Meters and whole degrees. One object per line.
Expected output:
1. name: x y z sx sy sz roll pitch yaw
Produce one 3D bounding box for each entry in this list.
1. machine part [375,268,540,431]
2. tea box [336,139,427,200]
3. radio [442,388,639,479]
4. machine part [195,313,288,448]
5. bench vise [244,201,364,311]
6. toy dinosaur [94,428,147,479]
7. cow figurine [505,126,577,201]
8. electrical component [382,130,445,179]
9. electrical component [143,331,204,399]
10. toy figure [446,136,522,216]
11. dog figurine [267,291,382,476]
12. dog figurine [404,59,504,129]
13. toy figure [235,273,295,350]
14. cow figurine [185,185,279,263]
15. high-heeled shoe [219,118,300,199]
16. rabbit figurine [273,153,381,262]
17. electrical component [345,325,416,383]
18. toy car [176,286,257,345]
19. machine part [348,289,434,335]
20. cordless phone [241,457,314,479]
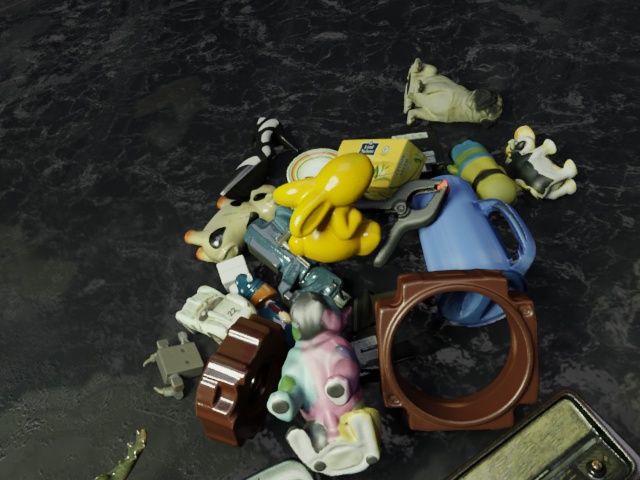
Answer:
1. machine part: 0.176 0.142 0.708 0.201 0.201 0.087 -3 6 5
2. tea box: 0.099 -0.128 0.984 0.170 0.068 0.098 9 73 50
3. radio: 0.260 0.297 0.640 0.230 0.073 0.131 -31 51 -14
4. machine part: -0.100 0.192 0.738 0.056 0.179 0.179 15 54 18
5. bench vise: -0.001 0.003 0.918 0.224 0.128 0.240 32 66 29
6. toy dinosaur: -0.385 0.381 0.612 0.471 0.198 0.105 -35 55 -16
7. cow figurine: 0.392 -0.141 1.001 0.098 0.068 0.167 -23 49 -2
8. electrical component: 0.183 -0.150 1.052 0.115 0.058 0.134 -6 49 8
9. electrical component: -0.229 0.197 0.844 0.078 0.045 0.102 -11 44 -37
10. toy figure: 0.290 -0.120 0.982 0.082 0.089 0.180 -43 48 26
11. dog figurine: 0.012 0.175 0.725 0.108 0.191 0.219 -22 20 14
12. dog figurine: 0.286 -0.312 1.159 0.191 0.121 0.172 5 53 -3
13. toy figure: -0.083 0.115 0.855 0.064 0.057 0.154 -40 69 12
14. cow figurine: -0.138 -0.034 0.996 0.127 0.085 0.195 18 53 32
15. high-heeled shoe: -0.154 -0.180 1.118 0.145 0.086 0.249 36 50 21
16. rabbit figurine: 0.014 -0.057 0.784 0.162 0.173 0.122 -7 53 -28
17. electrical component: 0.082 0.172 0.801 0.119 0.047 0.075 -14 50 1
18. toy car: -0.168 0.116 0.850 0.202 0.056 0.073 5 49 52
19. machine part: 0.107 0.101 0.836 0.139 0.039 0.084 -21 33 28
20. cordless phone: -0.048 0.371 0.634 0.147 0.088 0.184 -25 54 -11
